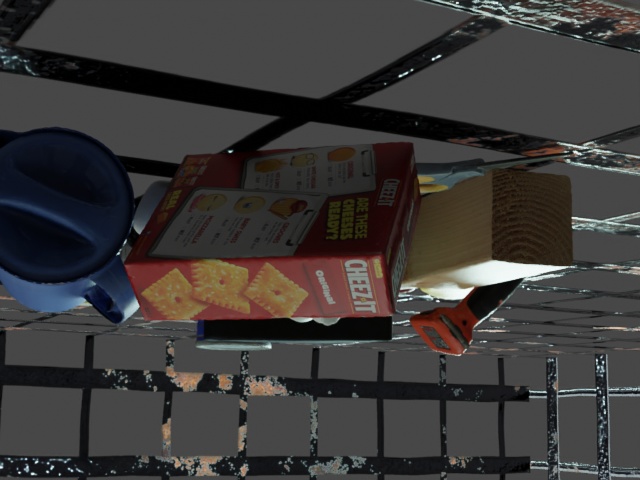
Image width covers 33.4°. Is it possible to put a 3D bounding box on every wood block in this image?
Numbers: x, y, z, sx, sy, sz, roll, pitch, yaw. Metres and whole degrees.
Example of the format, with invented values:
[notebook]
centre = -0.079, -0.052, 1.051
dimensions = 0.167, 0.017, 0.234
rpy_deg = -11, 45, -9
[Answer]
[wood block]
centre = 0.162, -0.005, 1.091
dimensions = 0.090, 0.091, 0.206
rpy_deg = 5, 169, -21

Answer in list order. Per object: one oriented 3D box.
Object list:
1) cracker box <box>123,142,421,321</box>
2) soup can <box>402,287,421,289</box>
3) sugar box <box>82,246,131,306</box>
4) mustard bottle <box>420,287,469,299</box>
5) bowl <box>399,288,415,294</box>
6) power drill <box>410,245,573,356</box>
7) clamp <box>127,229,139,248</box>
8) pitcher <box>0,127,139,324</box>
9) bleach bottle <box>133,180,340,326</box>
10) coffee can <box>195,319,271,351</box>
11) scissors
[cracker box]
centre = -0.033, -0.007, 0.891
dimensions = 0.214, 0.164, 0.072
rpy_deg = -2, 126, 16
[soup can]
centre = 0.123, 0.028, 1.357
dimensions = 0.102, 0.068, 0.068
rpy_deg = -7, 167, 38
[sugar box]
centre = -0.258, 0.041, 1.398
dimensions = 0.176, 0.093, 0.048
rpy_deg = 3, 171, -8
[mustard bottle]
centre = 0.182, 0.042, 1.464
dimensions = 0.096, 0.058, 0.191
rpy_deg = 0, 170, 7
[bowl]
centre = 0.052, 0.042, 1.482
dimensions = 0.162, 0.055, 0.162
rpy_deg = 1, 170, 0
[power drill]
centre = 0.196, 0.054, 1.263
dimensions = 0.187, 0.057, 0.184
rpy_deg = -42, -176, -10
[clamp]
centre = -0.206, -0.016, 1.164
dimensions = 0.120, 0.039, 0.171
rpy_deg = 44, -178, 1
[pitcher]
centre = -0.237, 0.005, 0.973
dimensions = 0.145, 0.149, 0.243
rpy_deg = 4, 166, -13
[bleach bottle]
centre = -0.068, 0.018, 1.015
dimensions = 0.251, 0.068, 0.102
rpy_deg = 28, -176, 40
[coffee can]
centre = -0.116, 0.077, 1.454
dimensions = 0.103, 0.140, 0.103
rpy_deg = 1, 170, 0
[scissors]
centre = 0.140, -0.062, 0.983
dimensions = 0.202, 0.016, 0.096
rpy_deg = -3, 171, 23
